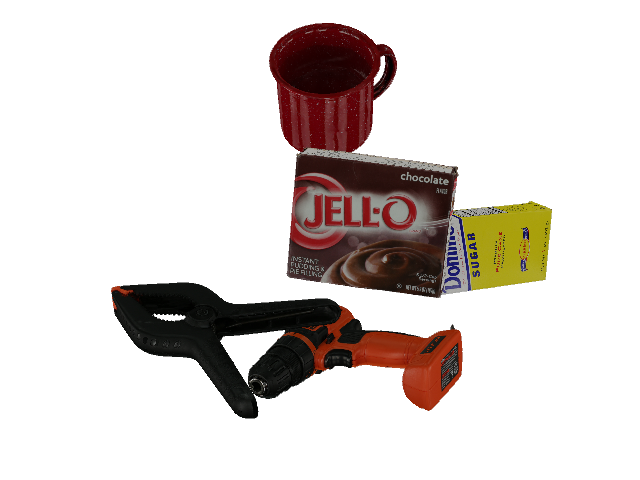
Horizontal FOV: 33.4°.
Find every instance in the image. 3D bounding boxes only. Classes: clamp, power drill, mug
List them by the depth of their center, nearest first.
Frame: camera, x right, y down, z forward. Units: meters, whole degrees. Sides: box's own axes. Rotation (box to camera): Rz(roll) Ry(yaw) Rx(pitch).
[{"bbox_3d":[0.015,-0.131,0.921,0.117,0.093,0.081,-28,-34,-19],"label":"mug"},{"bbox_3d":[-0.096,0.076,0.974,0.210,0.036,0.164,20,37,29],"label":"clamp"},{"bbox_3d":[0.039,0.124,1.103,0.188,0.057,0.184,8,24,28],"label":"power drill"}]

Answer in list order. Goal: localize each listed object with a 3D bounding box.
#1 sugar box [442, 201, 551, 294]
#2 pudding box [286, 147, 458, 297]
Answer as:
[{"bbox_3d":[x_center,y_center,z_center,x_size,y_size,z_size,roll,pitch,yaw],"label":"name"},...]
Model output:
[{"bbox_3d":[0.189,0.009,1.259,0.175,0.093,0.048,-8,18,-29],"label":"sugar box"},{"bbox_3d":[0.036,-0.014,0.750,0.113,0.090,0.039,7,17,7],"label":"pudding box"}]
